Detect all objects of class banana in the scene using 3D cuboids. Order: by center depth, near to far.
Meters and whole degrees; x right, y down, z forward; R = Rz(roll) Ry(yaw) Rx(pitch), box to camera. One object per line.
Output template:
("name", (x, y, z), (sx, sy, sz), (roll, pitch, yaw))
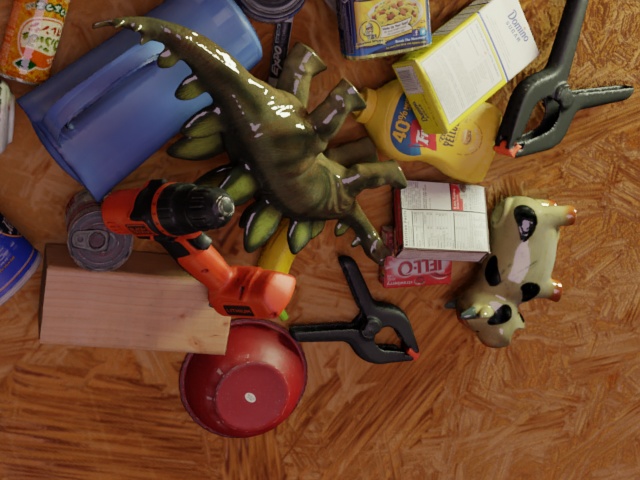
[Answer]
("banana", (-0.024, -0.001, 1.262), (0.069, 0.037, 0.198), (24, 101, -38))

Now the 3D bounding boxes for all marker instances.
("marker", (-0.046, -0.201, 1.198), (0.020, 0.020, 0.121), (5, 106, -17))

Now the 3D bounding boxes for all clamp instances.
("clamp", (0.276, -0.181, 1.250), (0.209, 0.036, 0.164), (-40, 121, -18))
("clamp", (0.058, 0.094, 1.311), (0.171, 0.039, 0.120), (22, 106, -26))

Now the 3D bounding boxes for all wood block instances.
("wood block", (-0.208, 0.066, 1.202), (0.205, 0.091, 0.090), (5, 106, -17))

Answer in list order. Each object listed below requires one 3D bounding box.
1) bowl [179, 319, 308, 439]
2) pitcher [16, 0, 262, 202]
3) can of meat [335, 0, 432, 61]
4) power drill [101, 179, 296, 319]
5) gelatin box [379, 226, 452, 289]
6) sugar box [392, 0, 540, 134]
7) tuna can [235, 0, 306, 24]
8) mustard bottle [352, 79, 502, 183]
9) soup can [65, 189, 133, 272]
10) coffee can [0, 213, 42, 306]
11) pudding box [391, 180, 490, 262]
("bowl", (-0.087, 0.179, 1.290), (0.162, 0.055, 0.162), (-4, 108, -13))
("pitcher", (-0.181, -0.162, 1.101), (0.242, 0.149, 0.145), (-39, 130, -7))
("can of meat", (0.067, -0.241, 1.132), (0.102, 0.057, 0.084), (-12, 112, -12))
("power drill", (-0.109, 0.008, 1.076), (0.187, 0.185, 0.057), (46, 61, -34))
("gelatin box", (0.119, 0.019, 1.308), (0.089, 0.030, 0.073), (-3, 108, -14))
("sugar box", (0.168, -0.204, 1.208), (0.176, 0.048, 0.093), (-41, 116, -29))
("tuna can", (-0.053, -0.279, 1.151), (0.086, 0.034, 0.086), (0, 93, -6))
("mustard bottle", (0.113, -0.136, 1.240), (0.191, 0.058, 0.096), (16, 93, -19))
("soup can", (-0.242, -0.013, 1.160), (0.068, 0.102, 0.068), (-5, 108, -14))
("coffee can", (-0.380, 0.001, 1.127), (0.103, 0.103, 0.140), (-39, 113, 0))
("pudding box", (0.143, -0.023, 1.272), (0.113, 0.039, 0.090), (3, 72, -11))
